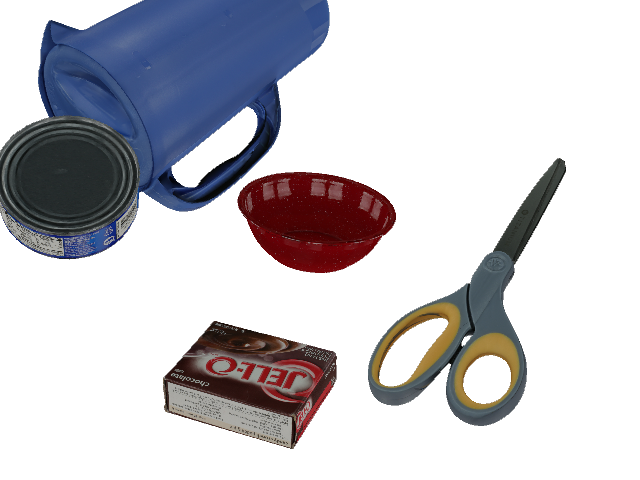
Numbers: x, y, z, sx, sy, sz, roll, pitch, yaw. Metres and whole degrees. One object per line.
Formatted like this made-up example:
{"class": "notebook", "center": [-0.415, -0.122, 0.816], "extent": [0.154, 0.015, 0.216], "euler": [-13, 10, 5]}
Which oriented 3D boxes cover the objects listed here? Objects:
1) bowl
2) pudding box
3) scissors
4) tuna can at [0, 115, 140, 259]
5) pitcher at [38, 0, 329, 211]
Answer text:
{"class": "bowl", "center": [-0.006, -0.013, 1.090], "extent": [0.162, 0.055, 0.162], "euler": [6, 28, -3]}
{"class": "pudding box", "center": [-0.054, 0.112, 0.841], "extent": [0.114, 0.039, 0.090], "euler": [11, 29, 18]}
{"class": "scissors", "center": [0.112, 0.031, 0.619], "extent": [0.201, 0.016, 0.096], "euler": [-41, 51, -19]}
{"class": "tuna can", "center": [-0.153, -0.032, 0.650], "extent": [0.086, 0.086, 0.034], "euler": [0, -31, -10]}
{"class": "pitcher", "center": [-0.099, -0.146, 0.898], "extent": [0.145, 0.149, 0.242], "euler": [26, 50, 32]}
